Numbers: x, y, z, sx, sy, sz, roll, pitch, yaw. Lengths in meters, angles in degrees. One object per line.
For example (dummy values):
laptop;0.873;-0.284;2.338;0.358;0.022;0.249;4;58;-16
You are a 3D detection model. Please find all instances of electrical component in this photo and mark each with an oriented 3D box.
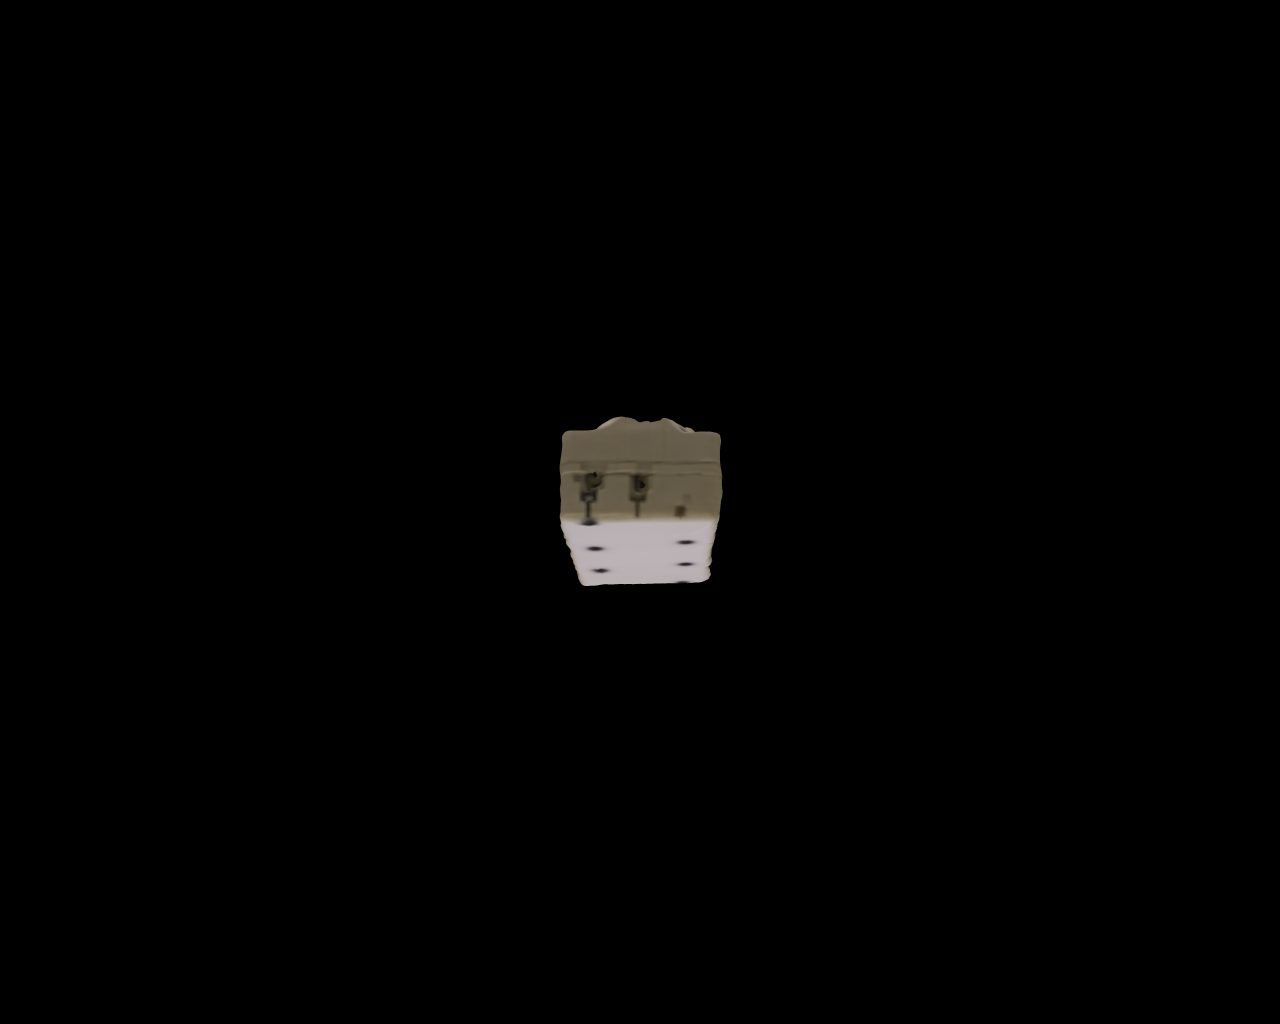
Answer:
electrical component;0.001;-0.003;0.650;0.089;0.062;0.150;0;-17;0
